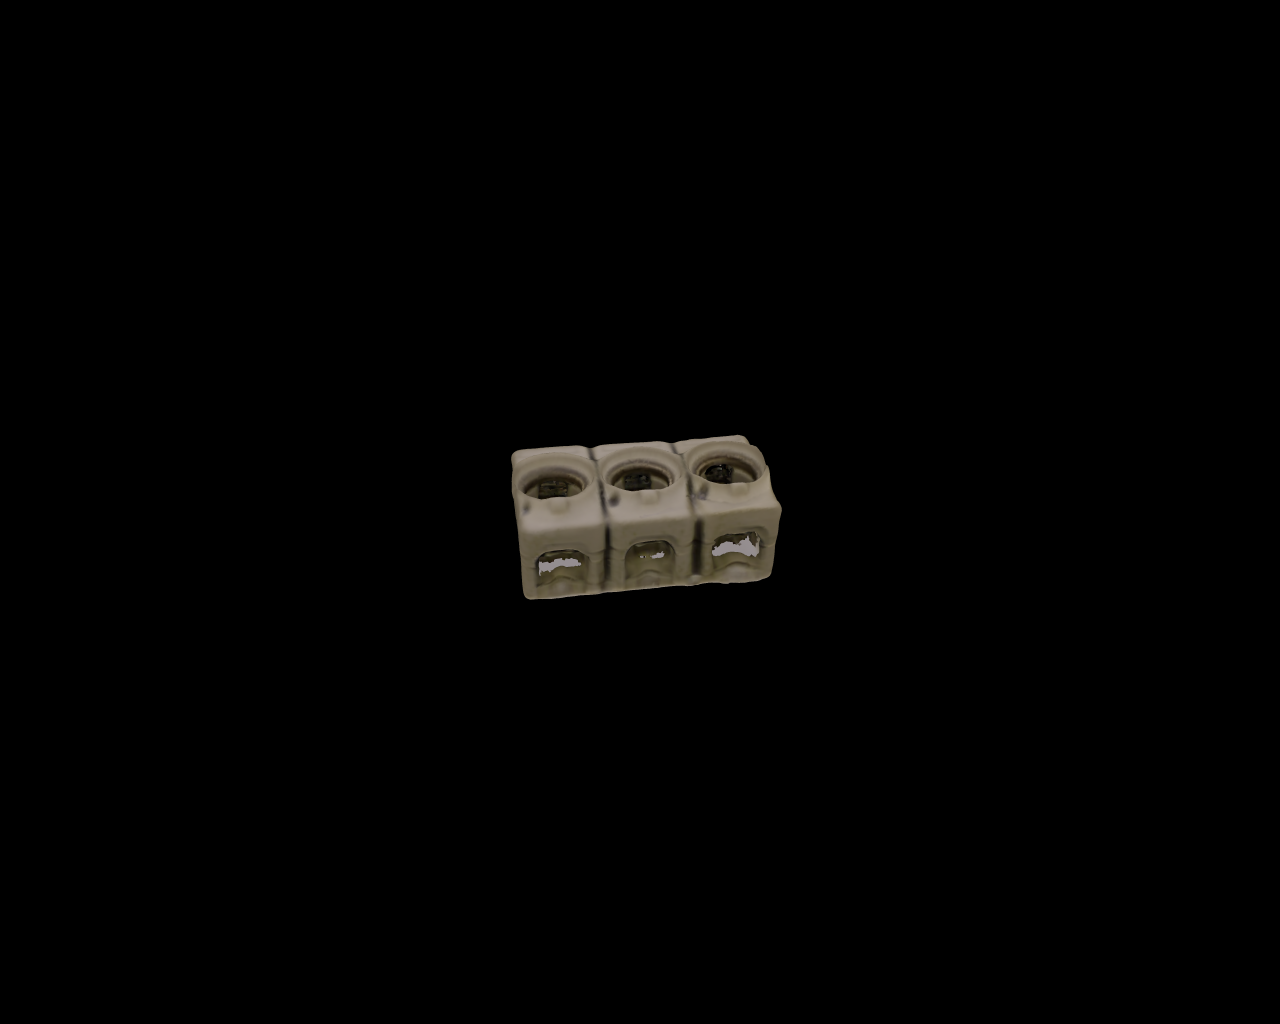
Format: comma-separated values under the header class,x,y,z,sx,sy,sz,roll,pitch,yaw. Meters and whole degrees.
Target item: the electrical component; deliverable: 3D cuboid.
class,x,y,z,sx,sy,sz,roll,pitch,yaw
electrical component,0.001,-0.003,0.650,0.150,0.061,0.090,-5,36,-7
